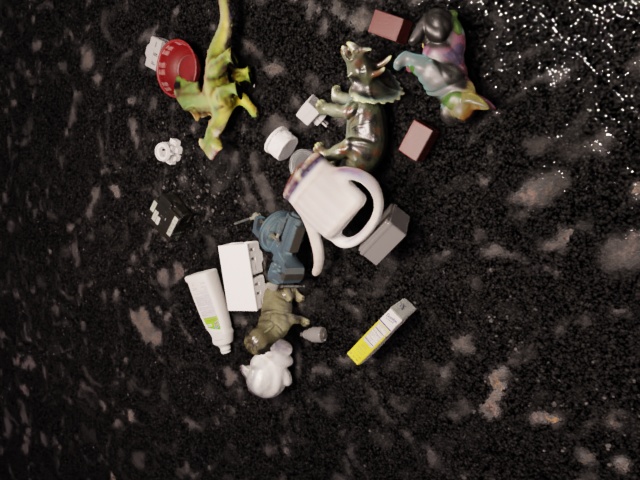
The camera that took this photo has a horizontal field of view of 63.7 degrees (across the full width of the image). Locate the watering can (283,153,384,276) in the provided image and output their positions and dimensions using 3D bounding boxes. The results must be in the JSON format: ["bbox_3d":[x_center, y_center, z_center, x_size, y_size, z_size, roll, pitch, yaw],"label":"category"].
[{"bbox_3d":[0.004,-0.060,1.187,0.225,0.106,0.341,45,134,3],"label":"watering can"}]

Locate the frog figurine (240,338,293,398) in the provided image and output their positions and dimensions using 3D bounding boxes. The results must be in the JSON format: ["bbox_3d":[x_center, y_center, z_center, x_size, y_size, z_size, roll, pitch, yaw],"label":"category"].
[{"bbox_3d":[-0.126,0.353,1.411,0.157,0.125,0.136,-39,111,22],"label":"frog figurine"}]

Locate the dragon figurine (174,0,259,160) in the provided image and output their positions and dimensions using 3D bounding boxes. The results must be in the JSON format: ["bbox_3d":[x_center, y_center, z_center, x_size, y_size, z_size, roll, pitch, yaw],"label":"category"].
[{"bbox_3d":[-0.299,-0.421,1.372,0.242,0.123,0.409,-9,93,24],"label":"dragon figurine"}]
